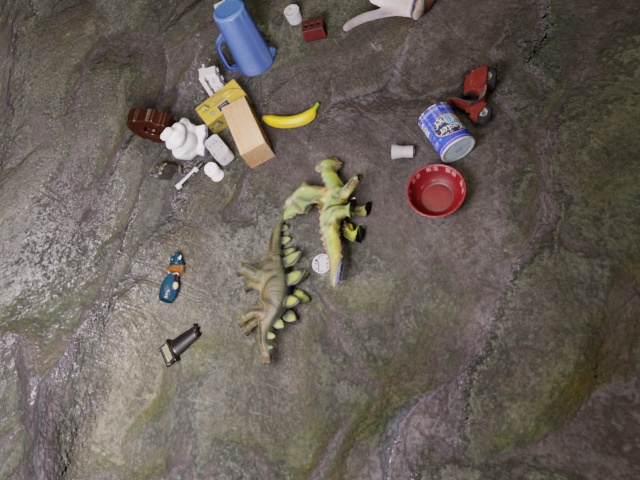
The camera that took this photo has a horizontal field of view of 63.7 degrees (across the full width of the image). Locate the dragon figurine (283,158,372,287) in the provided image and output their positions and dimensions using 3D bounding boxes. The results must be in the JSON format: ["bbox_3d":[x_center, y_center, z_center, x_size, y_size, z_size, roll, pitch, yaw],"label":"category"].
[{"bbox_3d":[0.004,-0.074,1.470,0.243,0.418,0.120,7,-28,28],"label":"dragon figurine"}]

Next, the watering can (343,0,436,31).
[{"bbox_3d":[0.248,-0.782,1.686,0.226,0.350,0.102,31,-12,25],"label":"watering can"}]

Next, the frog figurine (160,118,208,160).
[{"bbox_3d":[-0.456,-0.329,1.686,0.160,0.135,0.124,-6,35,-43],"label":"frog figurine"}]
